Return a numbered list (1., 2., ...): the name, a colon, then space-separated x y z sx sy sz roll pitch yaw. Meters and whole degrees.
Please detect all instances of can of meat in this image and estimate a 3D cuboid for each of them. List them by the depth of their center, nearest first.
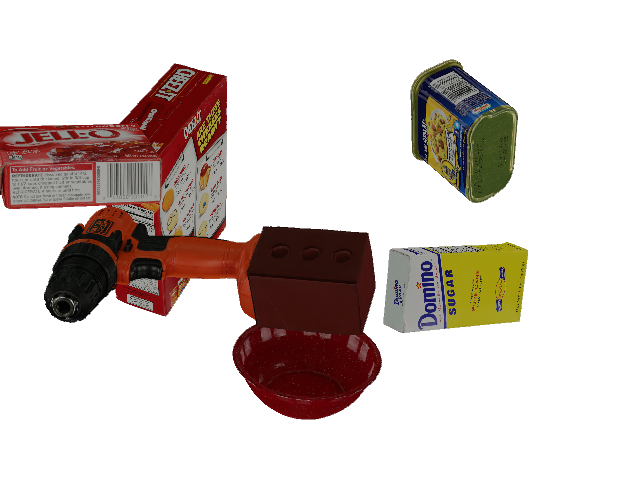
1. can of meat: 0.128 -0.095 0.949 0.057 0.102 0.084 -26 47 -19

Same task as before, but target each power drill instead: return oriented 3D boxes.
1. power drill: -0.127 0.026 0.902 0.187 0.057 0.184 8 23 -1

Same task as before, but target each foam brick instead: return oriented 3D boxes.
1. foam brick: -0.005 0.028 0.737 0.078 0.051 0.053 3 39 12

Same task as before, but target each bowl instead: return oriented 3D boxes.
1. bowl: -0.015 0.146 1.164 0.162 0.055 0.162 3 28 -2

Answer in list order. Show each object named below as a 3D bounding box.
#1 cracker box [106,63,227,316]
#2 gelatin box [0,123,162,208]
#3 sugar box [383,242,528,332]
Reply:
1. cracker box: -0.162 -0.054 1.135 0.072 0.214 0.164 16 43 13
2. gelatin box: -0.142 -0.045 0.615 0.089 0.030 0.073 -3 22 -20
3. sugar box: 0.160 0.054 1.249 0.175 0.093 0.048 -4 14 -33
